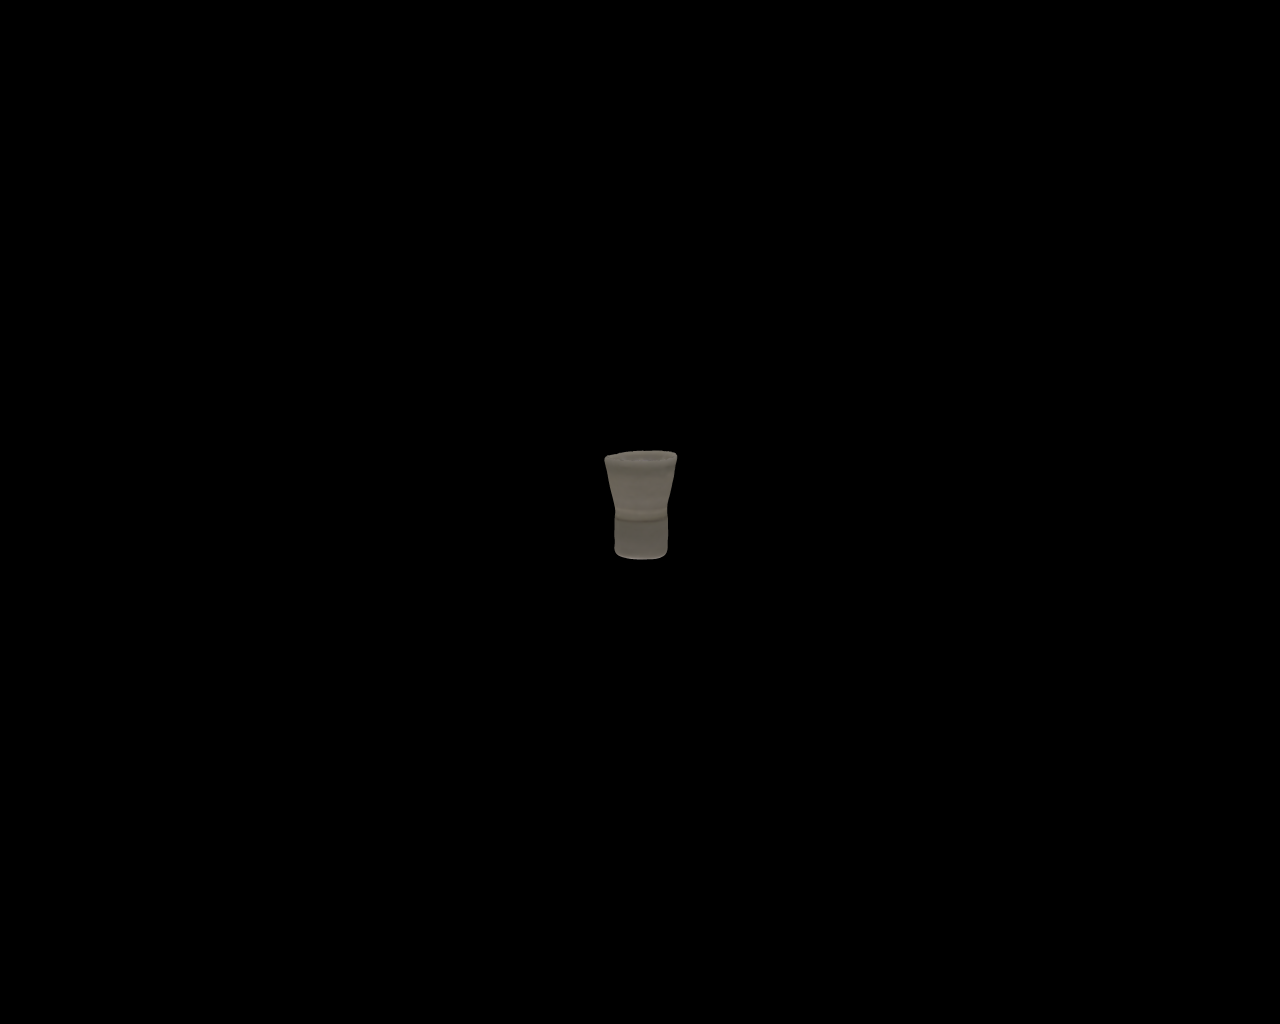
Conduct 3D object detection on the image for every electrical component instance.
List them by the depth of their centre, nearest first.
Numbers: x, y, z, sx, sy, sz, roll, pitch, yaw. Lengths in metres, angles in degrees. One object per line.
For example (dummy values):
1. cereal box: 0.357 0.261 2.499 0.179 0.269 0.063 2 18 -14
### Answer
1. electrical component: 0.001 -0.003 0.650 0.044 0.065 0.044 0 11 0
